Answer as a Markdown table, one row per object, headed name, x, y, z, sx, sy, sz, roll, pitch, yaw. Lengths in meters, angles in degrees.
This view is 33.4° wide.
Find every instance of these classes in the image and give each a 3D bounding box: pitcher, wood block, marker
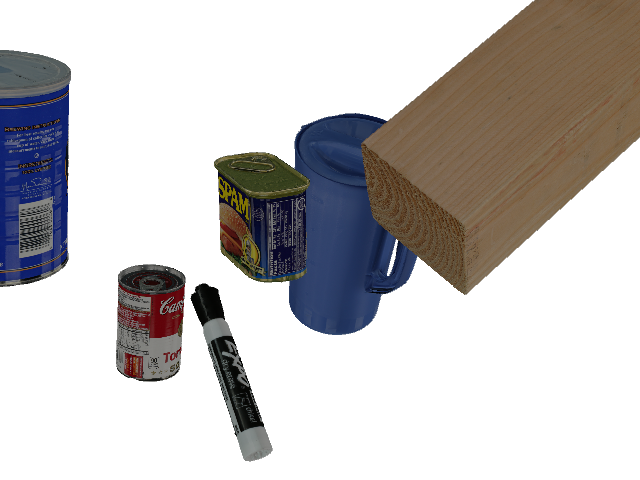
| name | x | y | z | sx | sy | sz | roll | pitch | yaw |
| --- | --- | --- | --- | --- | --- | --- | --- | --- | --- |
| pitcher | 0.033 | -0.006 | 1.196 | 0.145 | 0.243 | 0.149 | 7 | 40 | 0 |
| wood block | 0.134 | -0.075 | 0.696 | 0.091 | 0.206 | 0.090 | 41 | -18 | 28 |
| marker | -0.058 | 0.081 | 0.679 | 0.020 | 0.121 | 0.020 | -18 | -26 | -9 |

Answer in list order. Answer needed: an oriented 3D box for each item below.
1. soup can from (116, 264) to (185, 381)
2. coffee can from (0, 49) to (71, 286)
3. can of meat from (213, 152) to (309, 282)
| name | x | y | z | sx | sy | sz | roll | pitch | yaw |
| --- | --- | --- | --- | --- | --- | --- | --- | --- | --- |
| soup can | -0.174 | 0.084 | 1.089 | 0.068 | 0.102 | 0.068 | 5 | 20 | -2 |
| coffee can | -0.226 | -0.052 | 0.741 | 0.103 | 0.140 | 0.103 | 5 | 23 | -2 |
| can of meat | -0.050 | -0.020 | 0.910 | 0.057 | 0.084 | 0.102 | -11 | 25 | -24 |
